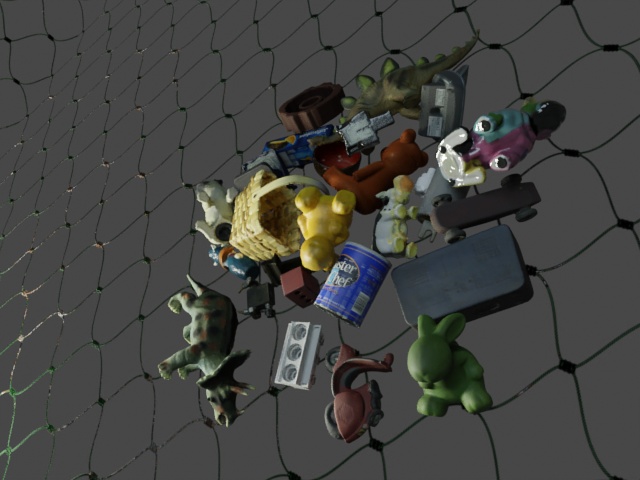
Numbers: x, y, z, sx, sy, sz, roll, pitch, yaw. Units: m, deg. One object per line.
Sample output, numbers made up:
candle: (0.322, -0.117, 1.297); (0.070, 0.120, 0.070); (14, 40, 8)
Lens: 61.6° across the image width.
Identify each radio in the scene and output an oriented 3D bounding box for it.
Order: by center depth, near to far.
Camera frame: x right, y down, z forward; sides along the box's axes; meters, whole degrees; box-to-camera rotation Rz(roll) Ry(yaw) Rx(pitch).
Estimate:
radio: (0.253, 0.076, 0.962); (0.230, 0.073, 0.131); (-25, 53, 22)

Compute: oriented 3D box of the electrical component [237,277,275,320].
electrical component: (-0.144, 0.132, 1.214); (0.078, 0.045, 0.102); (-19, 55, 26)

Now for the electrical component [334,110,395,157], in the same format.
electrical component: (0.097, -0.232, 1.127); (0.119, 0.048, 0.075); (-28, 88, 9)

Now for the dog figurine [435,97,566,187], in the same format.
dog figurine: (0.341, -0.190, 0.993); (0.219, 0.108, 0.191); (-29, 3, -36)

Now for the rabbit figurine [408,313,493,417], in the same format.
rabbit figurine: (0.200, 0.194, 0.860); (0.121, 0.170, 0.159); (-7, 61, 30)

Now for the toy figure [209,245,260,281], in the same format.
toy figure: (-0.209, 0.053, 1.295); (0.155, 0.057, 0.064); (26, 103, 38)

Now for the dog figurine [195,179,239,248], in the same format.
dog figurine: (-0.266, -0.070, 1.403); (0.191, 0.121, 0.172); (-152, 66, -72)

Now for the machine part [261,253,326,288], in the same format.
machine part: (-0.056, 0.059, 1.186); (0.139, 0.084, 0.039); (-16, 24, 12)

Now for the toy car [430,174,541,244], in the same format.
toy car: (0.301, -0.057, 0.986); (0.202, 0.053, 0.089); (-17, 68, -3)

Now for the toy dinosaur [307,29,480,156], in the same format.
toy dinosaur: (0.179, -0.337, 1.230); (0.472, 0.104, 0.199); (-26, 48, 4)

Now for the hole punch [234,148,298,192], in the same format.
hole punch: (-0.135, -0.153, 1.334); (0.142, 0.115, 0.092); (-24, 33, 23)

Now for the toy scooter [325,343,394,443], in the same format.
toy scooter: (0.076, 0.266, 0.970); (0.135, 0.075, 0.184); (-20, 50, 22)

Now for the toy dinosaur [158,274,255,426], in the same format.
toy dinosaur: (-0.242, 0.200, 1.201); (0.192, 0.131, 0.405); (-18, 50, 10)

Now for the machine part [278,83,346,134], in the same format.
machine part: (-0.017, -0.334, 1.358); (0.179, 0.056, 0.179); (-21, 31, 13)

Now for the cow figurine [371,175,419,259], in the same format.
cow figurine: (0.148, -0.045, 1.090); (0.098, 0.068, 0.167); (-9, 72, 51)

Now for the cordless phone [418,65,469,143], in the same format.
cordless phone: (0.282, -0.296, 1.153); (0.089, 0.146, 0.184); (13, 34, 22)

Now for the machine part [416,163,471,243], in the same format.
machine part: (0.256, -0.104, 1.061); (0.079, 0.079, 0.243); (14, 72, 39)

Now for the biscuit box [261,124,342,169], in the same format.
biscuit box: (-0.048, -0.227, 1.343); (0.203, 0.059, 0.063); (-9, 45, 29)

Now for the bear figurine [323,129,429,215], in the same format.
bear figurine: (0.125, -0.152, 1.151); (0.196, 0.120, 0.132); (-50, 45, -3)

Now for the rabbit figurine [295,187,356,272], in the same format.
rabbit figurine: (-0.002, -0.003, 1.087); (0.122, 0.162, 0.173); (10, 45, 2)
